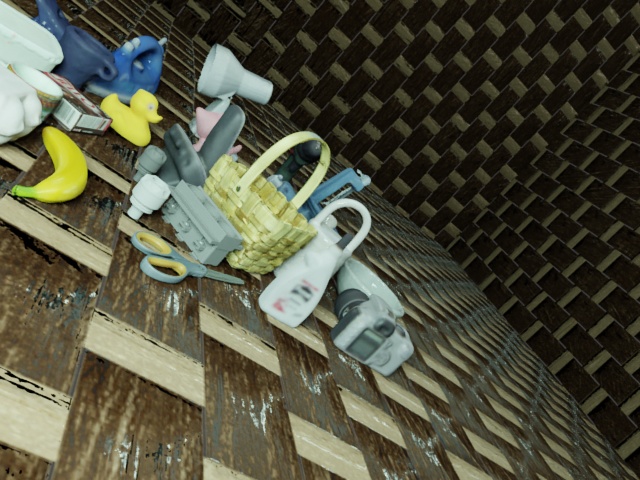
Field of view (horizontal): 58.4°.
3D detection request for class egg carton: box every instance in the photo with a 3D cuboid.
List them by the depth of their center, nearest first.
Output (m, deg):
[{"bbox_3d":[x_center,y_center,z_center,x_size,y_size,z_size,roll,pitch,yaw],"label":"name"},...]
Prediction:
[{"bbox_3d":[-0.403,-0.175,0.661,0.151,0.069,0.107,39,13,-15],"label":"egg carton"}]

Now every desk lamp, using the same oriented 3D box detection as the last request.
[{"bbox_3d":[-0.229,-0.337,1.396,0.204,0.213,0.117,35,14,-30],"label":"desk lamp"}]

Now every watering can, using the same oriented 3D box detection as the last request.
[{"bbox_3d":[0.008,0.002,1.036,0.101,0.194,0.172,33,16,-37],"label":"watering can"}]

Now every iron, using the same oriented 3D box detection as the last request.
[{"bbox_3d":[-0.386,-0.364,1.172,0.119,0.141,0.258,40,13,-11],"label":"iron"}]

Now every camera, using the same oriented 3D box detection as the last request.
[{"bbox_3d":[0.089,0.146,1.020,0.144,0.100,0.136,36,14,-28],"label":"camera"}]

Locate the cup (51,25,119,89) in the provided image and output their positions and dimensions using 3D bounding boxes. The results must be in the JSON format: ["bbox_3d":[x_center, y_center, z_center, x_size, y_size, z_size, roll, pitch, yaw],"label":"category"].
[{"bbox_3d":[-0.408,-0.296,0.988,0.117,0.095,0.092,44,13,7],"label":"cup"}]

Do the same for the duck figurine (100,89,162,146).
[{"bbox_3d":[-0.332,-0.232,1.027,0.105,0.086,0.077,41,13,-8],"label":"duck figurine"}]

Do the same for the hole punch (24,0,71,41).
[{"bbox_3d":[-0.513,-0.420,1.089,0.101,0.091,0.108,35,15,-31],"label":"hole punch"}]

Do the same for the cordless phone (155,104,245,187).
[{"bbox_3d":[-0.200,-0.167,0.986,0.094,0.185,0.147,28,19,-49],"label":"cordless phone"}]

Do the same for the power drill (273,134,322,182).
[{"bbox_3d":[-0.068,-0.161,1.316,0.076,0.208,0.229,39,13,-15],"label":"power drill"}]

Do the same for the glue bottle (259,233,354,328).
[{"bbox_3d":[-0.011,0.053,0.860,0.078,0.173,0.037,35,15,-31],"label":"glue bottle"}]

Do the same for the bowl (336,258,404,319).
[{"bbox_3d":[0.089,0.117,1.178,0.168,0.074,0.167,40,13,-11],"label":"bowl"}]

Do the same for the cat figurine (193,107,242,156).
[{"bbox_3d":[-0.227,-0.223,1.242,0.128,0.117,0.067,43,12,1],"label":"cat figurine"}]

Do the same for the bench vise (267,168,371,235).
[{"bbox_3d":[-0.006,-0.080,1.208,0.208,0.219,0.121,30,17,-43],"label":"bench vise"}]
